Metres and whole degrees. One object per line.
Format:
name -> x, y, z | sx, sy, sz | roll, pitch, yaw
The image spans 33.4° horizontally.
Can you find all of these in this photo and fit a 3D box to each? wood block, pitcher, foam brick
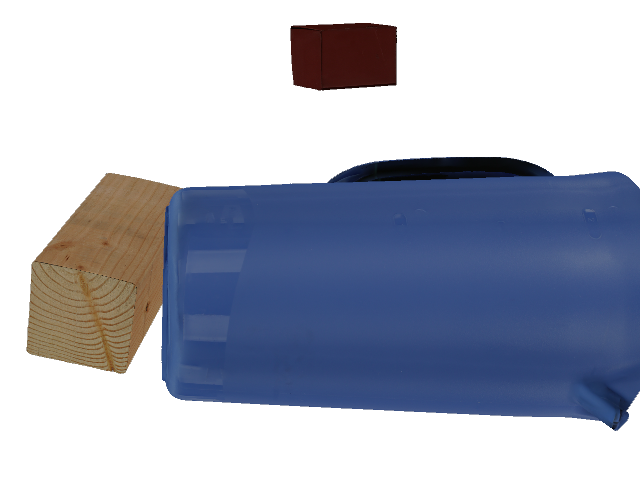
wood block -> -0.186, 0.023, 0.974 | 0.090, 0.091, 0.206 | 12, 25, 1
pitcher -> 0.040, 0.021, 0.561 | 0.242, 0.145, 0.149 | 1, -1, -7
foam brick -> 0.020, -0.158, 0.913 | 0.078, 0.051, 0.053 | -8, 18, -28
